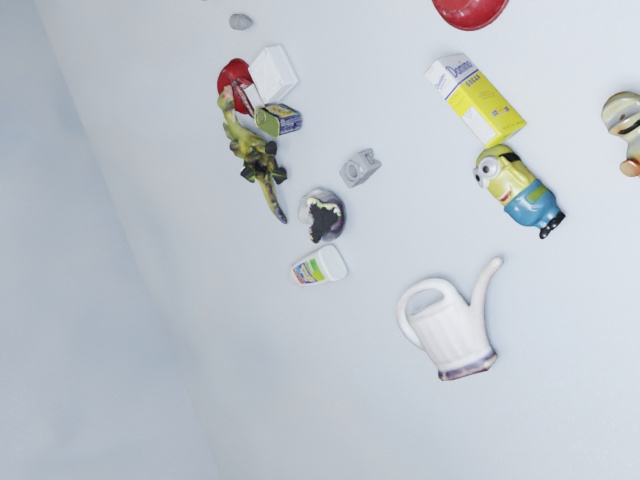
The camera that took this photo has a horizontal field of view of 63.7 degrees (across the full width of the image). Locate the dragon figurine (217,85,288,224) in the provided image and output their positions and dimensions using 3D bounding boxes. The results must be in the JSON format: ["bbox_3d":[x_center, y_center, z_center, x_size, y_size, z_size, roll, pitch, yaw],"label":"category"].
[{"bbox_3d":[-0.202,-0.246,1.485,0.247,0.123,0.401,51,163,49],"label":"dragon figurine"}]

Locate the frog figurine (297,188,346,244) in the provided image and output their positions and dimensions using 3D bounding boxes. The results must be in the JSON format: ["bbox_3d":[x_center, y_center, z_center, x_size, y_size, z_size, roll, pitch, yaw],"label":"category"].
[{"bbox_3d":[0.004,-0.067,1.339,0.136,0.123,0.161,64,180,-11],"label":"frog figurine"}]

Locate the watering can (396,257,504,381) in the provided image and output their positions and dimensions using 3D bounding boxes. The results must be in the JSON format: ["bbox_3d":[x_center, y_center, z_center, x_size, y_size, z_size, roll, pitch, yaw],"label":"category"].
[{"bbox_3d":[0.292,0.175,1.080,0.225,0.105,0.342,61,143,6],"label":"watering can"}]
